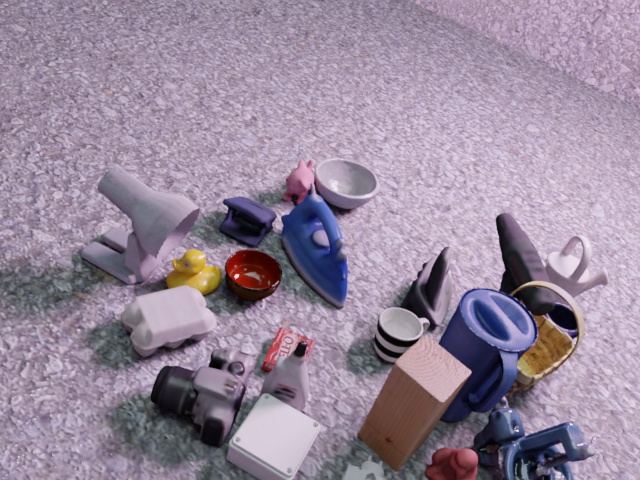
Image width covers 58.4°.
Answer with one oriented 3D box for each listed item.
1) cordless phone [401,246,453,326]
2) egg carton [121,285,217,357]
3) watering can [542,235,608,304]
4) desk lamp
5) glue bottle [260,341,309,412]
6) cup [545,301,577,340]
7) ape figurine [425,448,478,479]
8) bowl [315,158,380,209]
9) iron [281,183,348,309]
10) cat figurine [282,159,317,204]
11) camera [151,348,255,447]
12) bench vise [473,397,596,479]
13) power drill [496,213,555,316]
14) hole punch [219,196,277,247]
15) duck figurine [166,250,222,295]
[{"bbox_3d":[0.249,0.073,1.183,0.094,0.185,0.148,25,40,9],"label":"cordless phone"},{"bbox_3d":[-0.264,0.140,1.005,0.151,0.069,0.107,-14,49,-32],"label":"egg carton"},{"bbox_3d":[0.560,0.072,1.294,0.173,0.194,0.100,-1,43,-21],"label":"watering can"},{"bbox_3d":[-0.332,-0.021,1.050,0.203,0.213,0.118,26,40,9],"label":"desk lamp"},{"bbox_3d":[-0.047,0.217,0.918,0.078,0.173,0.037,15,40,-4],"label":"glue bottle"},{"bbox_3d":[0.490,0.200,1.199,0.091,0.095,0.118,15,40,-3],"label":"cup"},{"bbox_3d":[0.221,0.363,0.915,0.076,0.092,0.077,3,42,-17],"label":"ape figurine"},{"bbox_3d":[0.060,-0.130,1.430,0.167,0.075,0.167,11,40,-9],"label":"bowl"},{"bbox_3d":[0.011,0.004,1.207,0.119,0.141,0.257,-7,46,-27],"label":"iron"},{"bbox_3d":[-0.042,-0.148,1.378,0.067,0.118,0.128,22,40,5],"label":"cat figurine"},{"bbox_3d":[-0.186,0.229,0.909,0.137,0.101,0.143,18,40,0],"label":"camera"},{"bbox_3d":[0.324,0.328,0.894,0.122,0.220,0.207,-13,49,-32],"label":"bench vise"},{"bbox_3d":[0.393,0.087,1.203,0.076,0.208,0.229,-1,43,-21],"label":"power drill"},{"bbox_3d":[-0.156,-0.058,1.254,0.108,0.091,0.101,26,40,9],"label":"hole punch"},{"bbox_3d":[-0.238,0.056,1.098,0.105,0.086,0.077,-2,44,-22],"label":"duck figurine"}]
